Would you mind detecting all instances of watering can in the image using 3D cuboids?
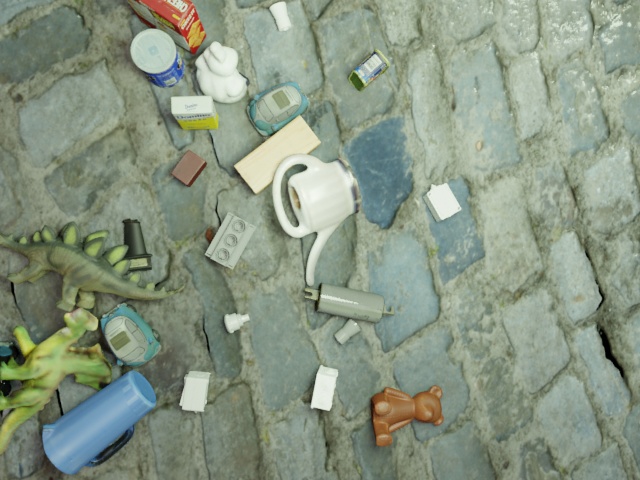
[{"bbox_3d":[0.004,-0.066,1.314,0.226,0.105,0.342,-23,114,-16],"label":"watering can"}]

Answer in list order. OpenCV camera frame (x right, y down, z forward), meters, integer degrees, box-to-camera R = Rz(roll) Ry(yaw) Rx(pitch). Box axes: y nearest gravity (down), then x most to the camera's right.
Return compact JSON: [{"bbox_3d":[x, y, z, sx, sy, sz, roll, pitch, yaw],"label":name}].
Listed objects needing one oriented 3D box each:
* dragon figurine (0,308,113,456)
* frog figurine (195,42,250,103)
[{"bbox_3d":[-0.627,0.336,1.230,0.242,0.124,0.405,9,107,-23],"label":"dragon figurine"},{"bbox_3d":[-0.243,-0.406,1.262,0.123,0.159,0.137,-43,95,-2],"label":"frog figurine"}]
